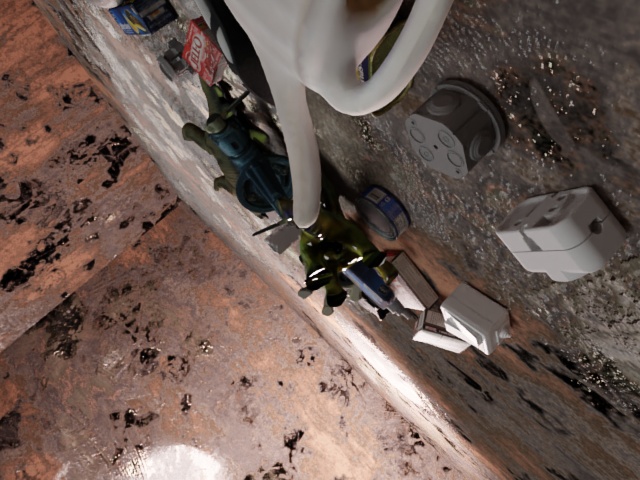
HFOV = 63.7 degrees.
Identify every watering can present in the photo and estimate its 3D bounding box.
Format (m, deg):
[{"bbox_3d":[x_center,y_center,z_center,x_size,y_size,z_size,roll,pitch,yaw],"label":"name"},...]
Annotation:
[{"bbox_3d":[-0.017,-0.177,0.410,0.105,0.227,0.340,-25,-24,-38],"label":"watering can"}]

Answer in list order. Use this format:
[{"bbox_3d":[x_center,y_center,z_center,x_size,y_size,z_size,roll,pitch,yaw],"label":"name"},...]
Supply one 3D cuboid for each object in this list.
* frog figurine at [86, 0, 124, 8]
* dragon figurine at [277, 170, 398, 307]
[{"bbox_3d":[-0.399,-0.491,0.944,0.121,0.137,0.161,-28,1,21],"label":"frog figurine"},{"bbox_3d":[0.002,-0.041,0.810,0.122,0.248,0.403,-29,-35,6],"label":"dragon figurine"}]
